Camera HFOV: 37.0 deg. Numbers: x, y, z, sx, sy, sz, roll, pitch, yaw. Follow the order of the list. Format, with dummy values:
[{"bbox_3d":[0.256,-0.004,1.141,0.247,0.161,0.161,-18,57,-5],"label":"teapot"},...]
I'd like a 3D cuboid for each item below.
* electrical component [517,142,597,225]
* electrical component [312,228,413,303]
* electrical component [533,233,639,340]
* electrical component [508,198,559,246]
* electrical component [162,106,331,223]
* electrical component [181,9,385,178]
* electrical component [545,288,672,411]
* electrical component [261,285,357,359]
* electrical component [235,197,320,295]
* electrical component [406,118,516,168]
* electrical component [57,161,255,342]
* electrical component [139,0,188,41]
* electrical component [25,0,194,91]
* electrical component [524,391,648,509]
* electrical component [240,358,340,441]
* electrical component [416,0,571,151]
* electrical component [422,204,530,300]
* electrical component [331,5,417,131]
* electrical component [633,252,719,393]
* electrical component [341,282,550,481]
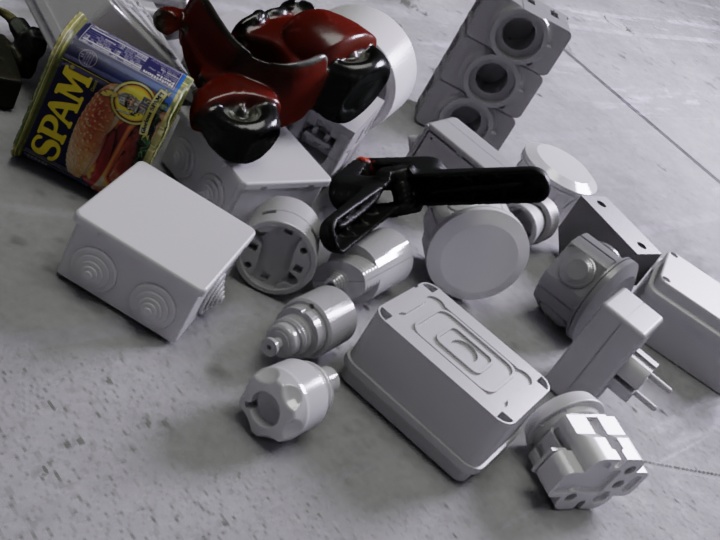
[{"bbox_3d":[0.183,-0.083,1.037,0.080,0.051,0.080,23,32,-15],"label":"electrical component"},{"bbox_3d":[0.000,0.000,0.761,0.043,0.043,0.081,40,31,15],"label":"electrical component"},{"bbox_3d":[0.183,0.014,0.869,0.051,0.080,0.080,41,31,25],"label":"electrical component"},{"bbox_3d":[0.147,-0.042,0.952,0.045,0.045,0.055,42,32,18],"label":"electrical component"},{"bbox_3d":[-0.085,-0.074,0.786,0.100,0.048,0.099,-7,48,-47],"label":"electrical component"},{"bbox_3d":[-0.068,-0.141,0.886,0.150,0.061,0.089,32,30,1],"label":"electrical component"},{"bbox_3d":[0.193,0.071,0.789,0.076,0.083,0.047,41,32,16],"label":"electrical component"},{"bbox_3d":[-0.034,0.037,0.679,0.040,0.040,0.078,41,32,16],"label":"electrical component"},{"bbox_3d":[-0.054,-0.018,0.730,0.055,0.055,0.047,27,27,-8],"label":"electrical component"},{"bbox_3d":[0.083,-0.090,0.946,0.096,0.061,0.061,42,32,17],"label":"electrical component"},{"bbox_3d":[-0.125,-0.012,0.661,0.100,0.048,0.099,32,30,0],"label":"electrical component"},{"bbox_3d":[-0.178,-0.228,0.921,0.057,0.058,0.078,3,40,-36],"label":"electrical component"},{"bbox_3d":[-0.188,-0.177,0.794,0.108,0.056,0.109,56,7,35],"label":"electrical component"},{"bbox_3d":[0.143,0.117,0.705,0.078,0.058,0.057,7,41,-35],"label":"electrical component"},{"bbox_3d":[-0.036,0.072,0.624,0.043,0.043,0.062,43,31,19],"label":"electrical component"},{"bbox_3d":[0.129,-0.195,1.054,0.089,0.150,0.061,26,30,-9],"label":"electrical component"},{"bbox_3d":[0.087,-0.021,0.836,0.080,0.080,0.051,20,27,-19],"label":"electrical component"},{"bbox_3d":[-0.010,-0.171,0.943,0.108,0.108,0.060,32,36,1],"label":"electrical component"},{"bbox_3d":[0.296,0.045,0.946,0.113,0.057,0.078,35,31,6],"label":"electrical component"},{"bbox_3d":[0.054,0.071,0.692,0.113,0.057,0.078,41,32,15],"label":"electrical component"}]
